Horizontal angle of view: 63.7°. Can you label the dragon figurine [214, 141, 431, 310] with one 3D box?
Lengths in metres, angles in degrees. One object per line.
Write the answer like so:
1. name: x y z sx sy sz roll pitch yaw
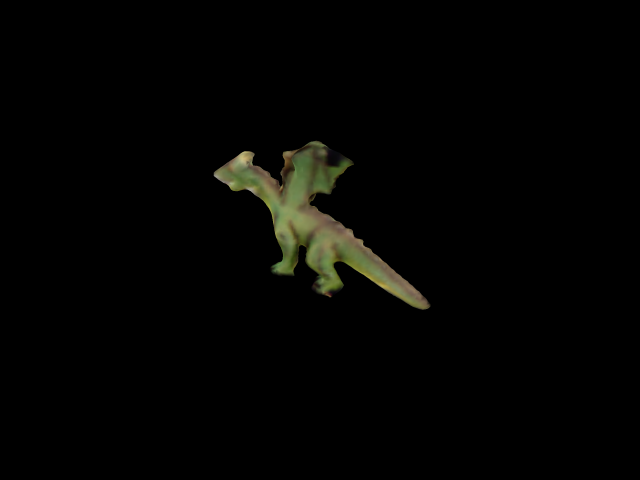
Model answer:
1. dragon figurine: 0.003 -0.043 0.850 0.412 0.237 0.124 18 42 22
